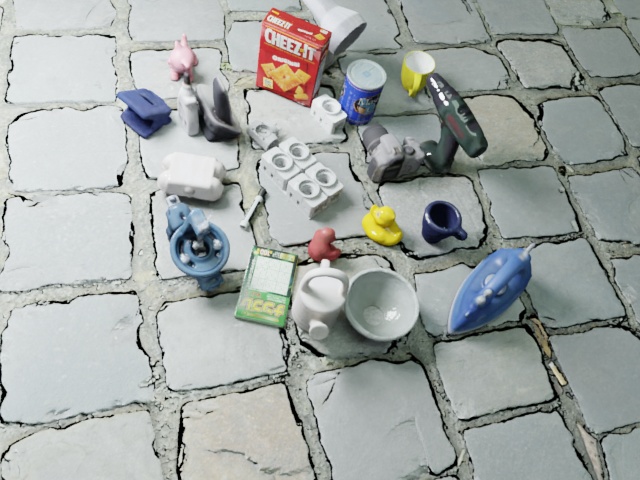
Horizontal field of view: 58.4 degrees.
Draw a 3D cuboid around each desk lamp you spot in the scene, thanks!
[{"bbox_3d":[0.011,-0.558,1.538,0.203,0.213,0.118,41,61,13],"label":"desk lamp"}]

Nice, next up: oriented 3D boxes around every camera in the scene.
[{"bbox_3d":[0.177,-0.236,1.452,0.143,0.101,0.136,-16,65,-19],"label":"camera"}]

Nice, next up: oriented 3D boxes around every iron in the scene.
[{"bbox_3d":[0.385,0.105,1.273,0.118,0.141,0.259,43,61,14],"label":"iron"}]

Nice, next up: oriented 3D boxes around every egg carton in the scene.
[{"bbox_3d":[-0.294,-0.144,1.322,0.150,0.069,0.107,7,59,-7],"label":"egg carton"}]

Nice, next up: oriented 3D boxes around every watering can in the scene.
[{"bbox_3d":[0.006,0.117,1.159,0.101,0.194,0.172,-10,63,-16],"label":"watering can"}]

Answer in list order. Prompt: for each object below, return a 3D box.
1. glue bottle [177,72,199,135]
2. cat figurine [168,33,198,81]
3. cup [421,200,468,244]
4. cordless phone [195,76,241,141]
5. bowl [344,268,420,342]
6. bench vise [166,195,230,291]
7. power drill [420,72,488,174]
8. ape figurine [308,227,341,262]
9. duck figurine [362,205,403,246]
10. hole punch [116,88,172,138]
[{"bbox_3d":[-0.314,-0.332,1.366,0.037,0.173,0.078,-20,66,-21],"label":"glue bottle"},{"bbox_3d":[-0.353,-0.472,1.471,0.067,0.118,0.128,5,60,-8],"label":"cat figurine"},{"bbox_3d":[0.289,-0.026,1.357,0.117,0.095,0.092,40,61,12],"label":"cup"},{"bbox_3d":[-0.247,-0.342,1.378,0.094,0.185,0.147,-22,67,-22],"label":"cordless phone"},{"bbox_3d":[0.125,0.149,1.235,0.167,0.075,0.167,5,60,-8],"label":"bowl"},{"bbox_3d":[-0.269,-0.014,1.164,0.207,0.219,0.122,40,61,12],"label":"bench vise"},{"bbox_3d":[0.315,-0.275,1.439,0.076,0.208,0.229,-28,69,-24],"label":"power drill"},{"bbox_3d":[0.012,0.005,1.285,0.076,0.092,0.077,-13,64,-18],"label":"ape figurine"},{"bbox_3d":[0.154,-0.041,1.344,0.104,0.086,0.078,38,60,11],"label":"duck figurine"},{"bbox_3d":[-0.424,-0.323,1.387,0.108,0.091,0.101,39,61,12],"label":"hole punch"}]
